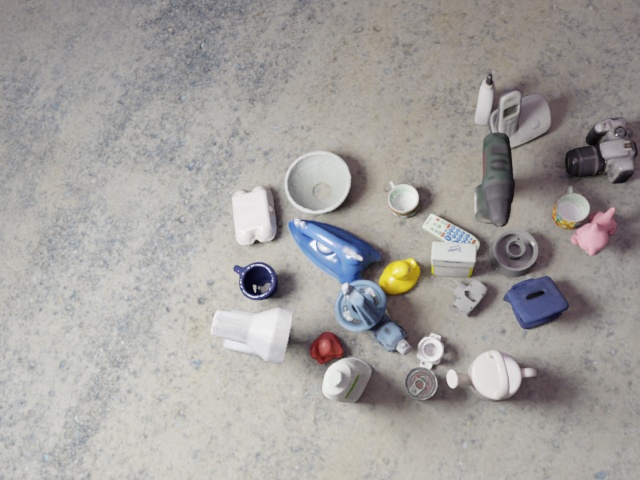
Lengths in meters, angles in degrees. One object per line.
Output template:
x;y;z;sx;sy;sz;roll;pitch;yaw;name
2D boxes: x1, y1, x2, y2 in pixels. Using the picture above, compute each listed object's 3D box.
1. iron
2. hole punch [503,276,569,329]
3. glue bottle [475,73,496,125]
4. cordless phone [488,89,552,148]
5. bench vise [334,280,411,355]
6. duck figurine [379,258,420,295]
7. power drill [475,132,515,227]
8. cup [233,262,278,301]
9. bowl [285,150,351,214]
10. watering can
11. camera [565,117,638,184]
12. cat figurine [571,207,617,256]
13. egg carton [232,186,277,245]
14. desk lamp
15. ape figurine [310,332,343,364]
0.012;0.005;1.348;0.257;0.141;0.119;31;81;17;iron
0.471;0.133;1.255;0.108;0.091;0.101;-22;71;3;hole punch
0.398;-0.347;1.368;0.037;0.173;0.078;8;75;13;glue bottle
0.471;-0.301;1.335;0.147;0.185;0.094;-26;71;2;cordless phone
0.118;0.155;1.243;0.207;0.220;0.121;24;79;16;bench vise
0.183;0.079;1.325;0.104;0.086;0.077;-34;71;-1;duck figurine
0.392;-0.111;1.280;0.075;0.209;0.230;0;74;10;power drill
-0.149;0.101;1.373;0.117;0.095;0.092;27;80;17;cup
0.000;-0.133;1.427;0.167;0.075;0.167;-3;73;9;bowl
0.353;0.281;1.177;0.173;0.194;0.101;-28;71;1;watering can
0.642;-0.205;1.321;0.136;0.101;0.143;-8;72;8;camera
0.609;-0.019;1.262;0.067;0.118;0.128;39;84;18;cat figurine
-0.164;-0.062;1.437;0.107;0.069;0.150;-12;72;6;egg carton
-0.144;0.208;1.277;0.203;0.214;0.118;8;75;12;desk lamp
0.014;0.245;1.302;0.077;0.092;0.076;13;76;14;ape figurine
